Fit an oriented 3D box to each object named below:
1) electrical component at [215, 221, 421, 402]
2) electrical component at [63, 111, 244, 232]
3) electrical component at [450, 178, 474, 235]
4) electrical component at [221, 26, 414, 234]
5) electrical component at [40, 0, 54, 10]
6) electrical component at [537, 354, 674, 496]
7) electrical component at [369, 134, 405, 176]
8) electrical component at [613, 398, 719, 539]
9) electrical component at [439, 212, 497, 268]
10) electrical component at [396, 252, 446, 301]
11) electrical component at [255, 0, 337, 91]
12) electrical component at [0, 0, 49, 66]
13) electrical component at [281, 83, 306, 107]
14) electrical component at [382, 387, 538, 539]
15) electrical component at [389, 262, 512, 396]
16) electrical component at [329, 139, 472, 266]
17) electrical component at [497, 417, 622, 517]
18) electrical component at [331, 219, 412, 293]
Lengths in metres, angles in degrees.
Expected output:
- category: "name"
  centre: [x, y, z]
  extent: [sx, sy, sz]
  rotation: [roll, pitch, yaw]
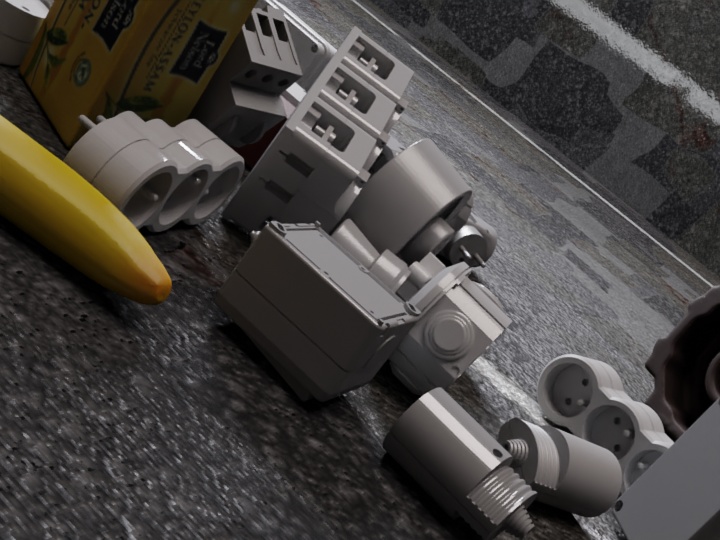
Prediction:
- category: "electrical component"
  centre: [-0.029, 0.018, 0.564]
  extent: [0.096, 0.061, 0.062]
  rotation: [41, 16, 15]
- category: "electrical component"
  centre: [-0.126, -0.063, 0.601]
  extent: [0.074, 0.052, 0.138]
  rotation: [40, 17, 9]
- category: "electrical component"
  centre: [0.054, -0.059, 0.930]
  extent: [0.051, 0.080, 0.080]
  rotation: [33, 15, -34]
- category: "electrical component"
  centre: [-0.022, -0.086, 0.730]
  extent: [0.062, 0.089, 0.150]
  rotation: [36, 39, -8]
- category: "electrical component"
  centre: [-0.195, -0.164, 0.741]
  extent: [0.080, 0.051, 0.080]
  rotation: [34, 16, -11]
- category: "electrical component"
  centre: [0.193, 0.119, 0.769]
  extent: [0.074, 0.052, 0.138]
  rotation: [17, 26, -51]
- category: "electrical component"
  centre: [0.021, -0.095, 1.011]
  extent: [0.089, 0.050, 0.056]
  rotation: [44, 17, 24]
- category: "electrical component"
  centre: [0.217, 0.141, 0.648]
  extent: [0.057, 0.113, 0.078]
  rotation: [35, 16, -20]
- category: "electrical component"
  centre: [0.091, -0.027, 0.983]
  extent: [0.077, 0.043, 0.079]
  rotation: [26, 19, -33]
- category: "electrical component"
  centre: [0.057, 0.024, 0.751]
  extent: [0.055, 0.048, 0.066]
  rotation: [45, -5, 16]
- category: "electrical component"
  centre: [-0.083, -0.222, 1.101]
  extent: [0.113, 0.078, 0.057]
  rotation: [43, 14, 20]
- category: "electrical component"
  centre: [-0.252, -0.192, 0.656]
  extent: [0.138, 0.073, 0.052]
  rotation: [30, 17, -24]
- category: "electrical component"
  centre: [-0.071, -0.129, 0.900]
  extent: [0.089, 0.055, 0.050]
  rotation: [42, 17, 16]
- category: "electrical component"
  centre: [0.054, 0.102, 0.537]
  extent: [0.081, 0.043, 0.043]
  rotation: [44, 17, 21]
- category: "electrical component"
  centre: [0.049, 0.038, 0.644]
  extent: [0.051, 0.080, 0.080]
  rotation: [45, 17, 7]
- category: "electrical component"
  centre: [0.033, -0.034, 0.771]
  extent: [0.060, 0.108, 0.108]
  rotation: [46, 17, 9]
- category: "electrical component"
  centre: [0.110, 0.114, 0.625]
  extent: [0.081, 0.043, 0.043]
  rotation: [25, 20, -36]
- category: "electrical component"
  centre: [0.000, 0.000, 0.707]
  extent: [0.055, 0.045, 0.045]
  rotation: [38, 16, 3]
